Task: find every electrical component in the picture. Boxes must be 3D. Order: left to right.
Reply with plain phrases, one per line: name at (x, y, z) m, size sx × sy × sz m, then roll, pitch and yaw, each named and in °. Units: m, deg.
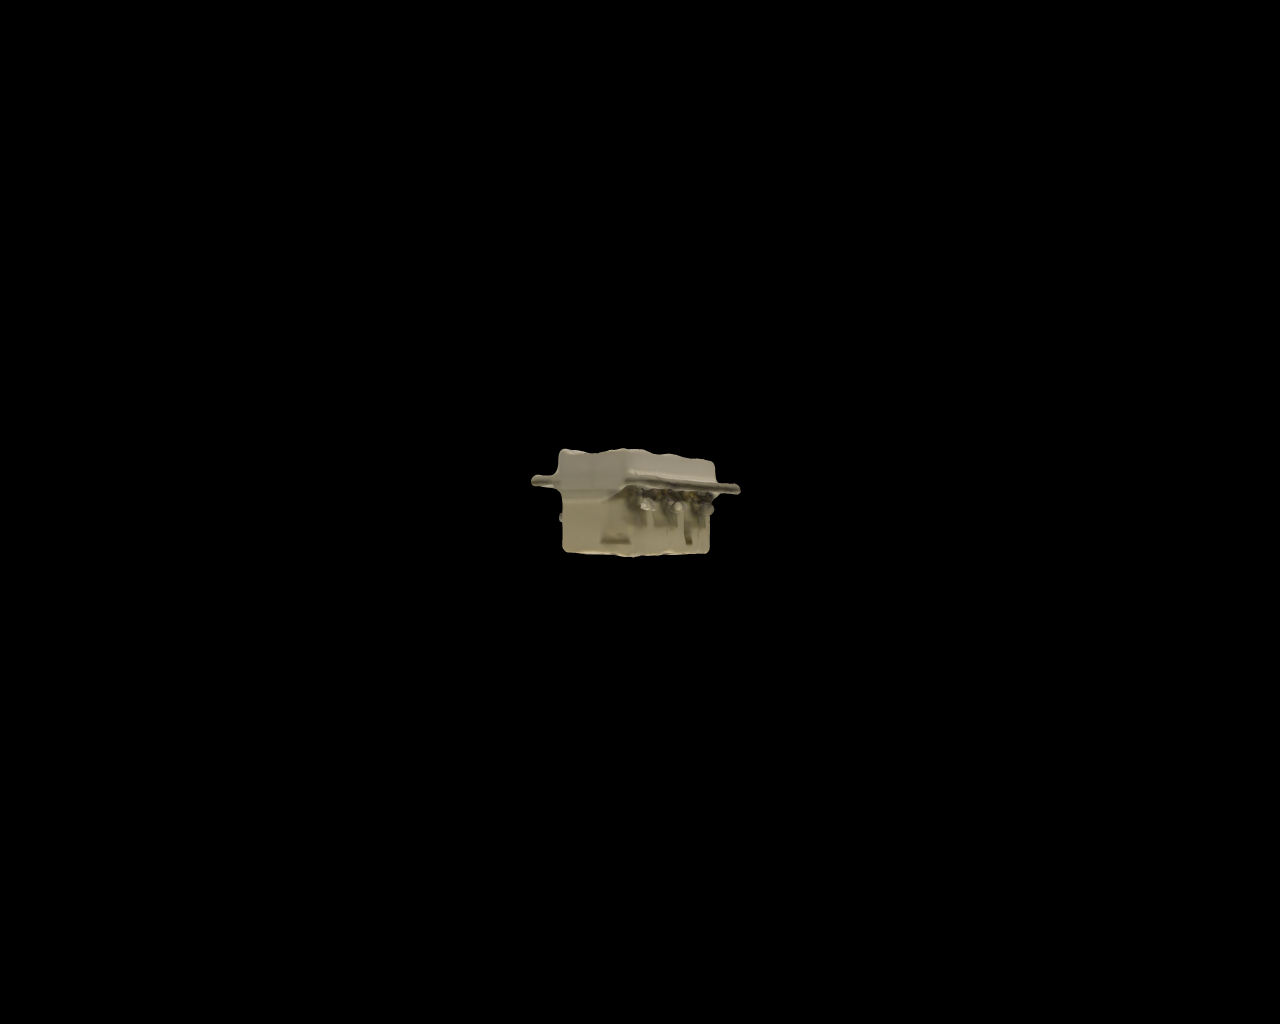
electrical component at (0.001, -0.003, 0.650) m, size 0.079 × 0.063 × 0.121 m, roll -1°, pitch -2°, yaw 28°
